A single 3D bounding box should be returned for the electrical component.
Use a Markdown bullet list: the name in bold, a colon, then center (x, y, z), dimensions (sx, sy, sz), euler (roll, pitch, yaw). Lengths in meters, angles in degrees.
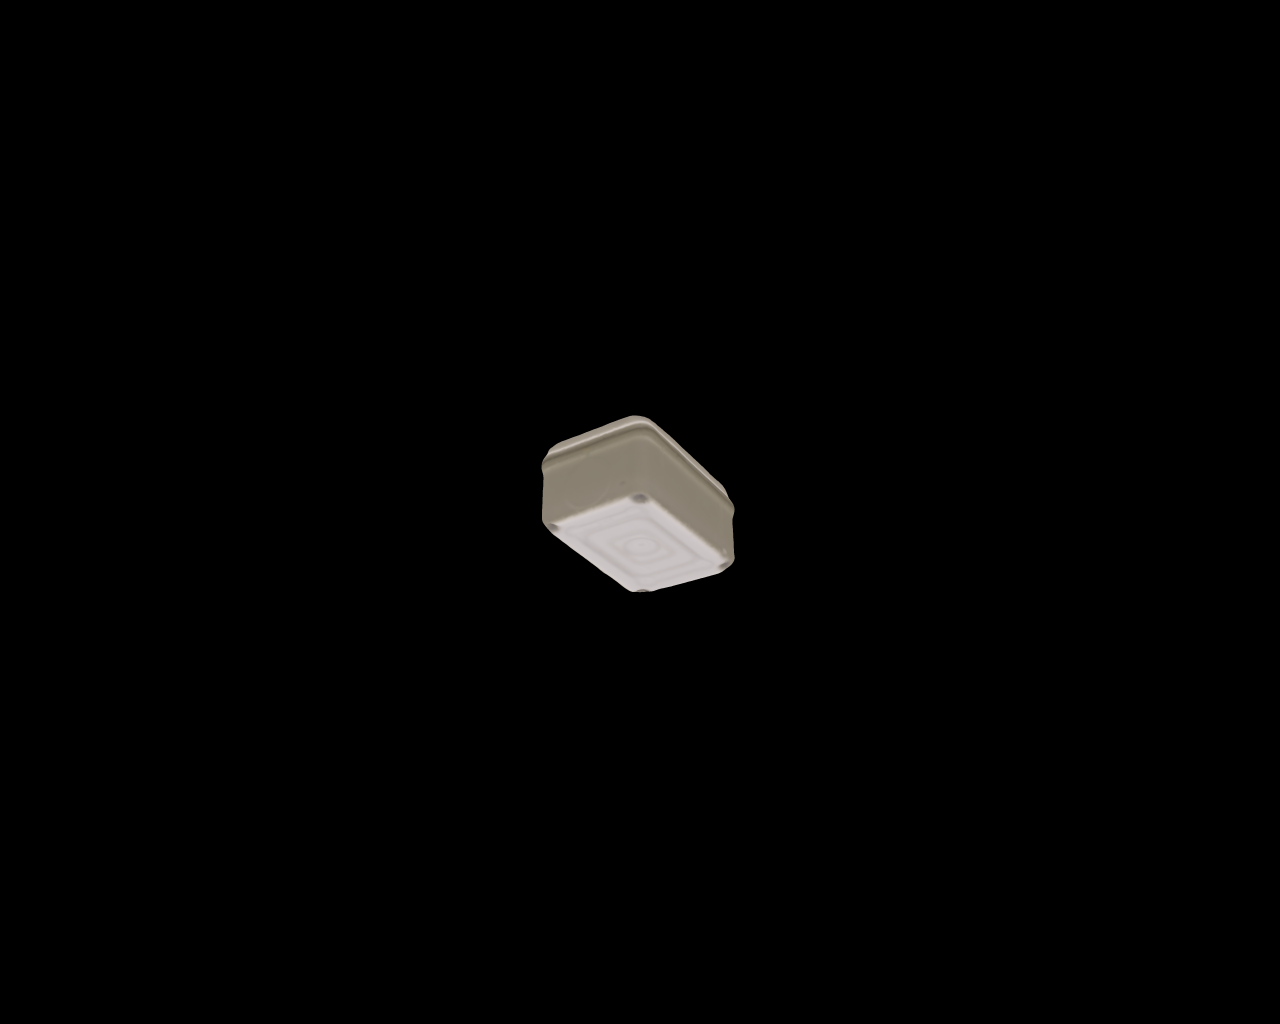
- **electrical component**: center (0.001, -0.003, 0.650), dimensions (0.078, 0.057, 0.113), euler (-18, -35, 27)
